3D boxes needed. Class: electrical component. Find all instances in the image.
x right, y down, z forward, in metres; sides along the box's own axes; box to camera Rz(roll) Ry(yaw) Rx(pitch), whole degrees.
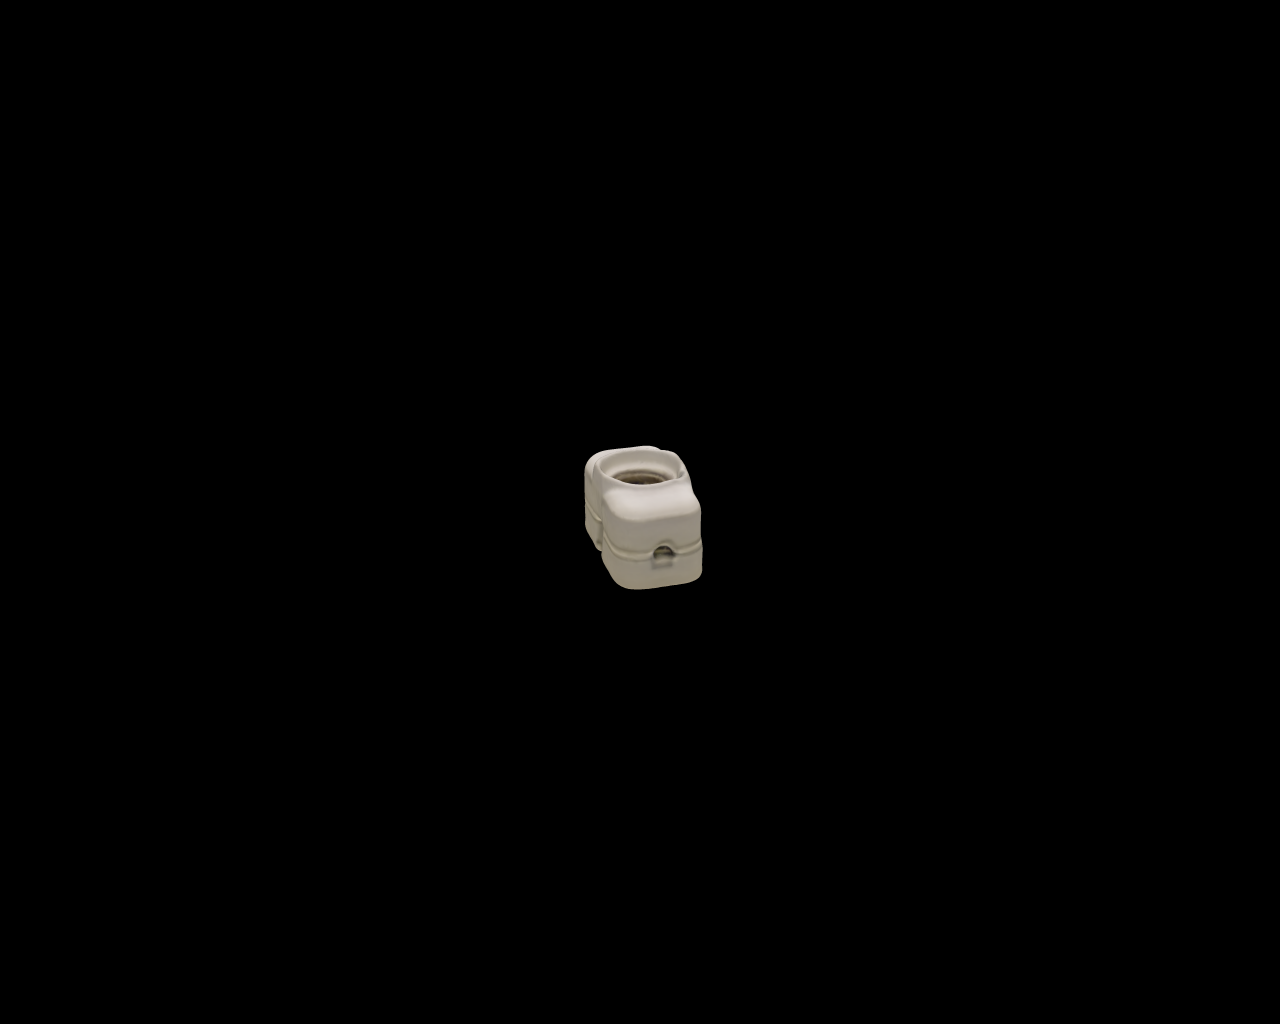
[{"bbox_3d":[0.001,-0.003,0.650,0.054,0.059,0.095,-7,27,-14],"label":"electrical component"}]
